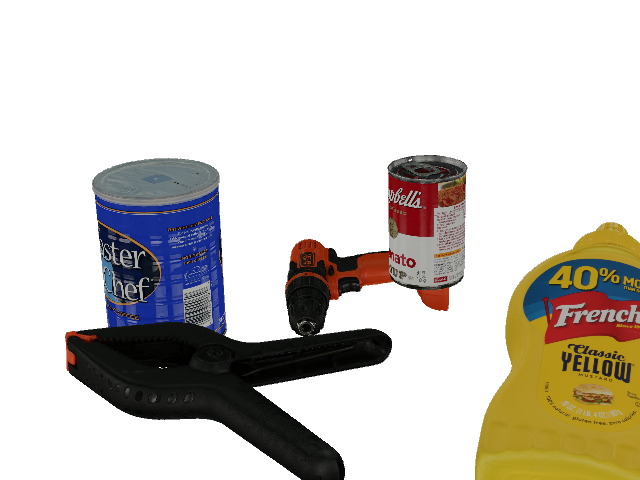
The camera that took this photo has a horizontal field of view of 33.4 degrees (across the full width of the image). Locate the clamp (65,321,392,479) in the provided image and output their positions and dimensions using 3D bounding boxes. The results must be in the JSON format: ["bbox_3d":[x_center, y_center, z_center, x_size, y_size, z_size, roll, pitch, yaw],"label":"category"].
[{"bbox_3d":[-0.059,0.084,0.683,0.210,0.036,0.164,11,24,17],"label":"clamp"}]

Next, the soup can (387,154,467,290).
[{"bbox_3d":[0.093,-0.016,0.929,0.068,0.102,0.068,-2,22,0],"label":"soup can"}]

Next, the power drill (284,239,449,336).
[{"bbox_3d":[0.052,0.050,1.238,0.187,0.057,0.184,-2,28,1],"label":"power drill"}]

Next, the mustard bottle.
[{"bbox_3d":[0.142,0.057,0.549,0.096,0.058,0.191,8,42,14],"label":"mustard bottle"}]

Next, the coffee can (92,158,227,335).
[{"bbox_3d":[-0.132,0.013,0.890,0.103,0.140,0.103,-1,22,0],"label":"coffee can"}]
